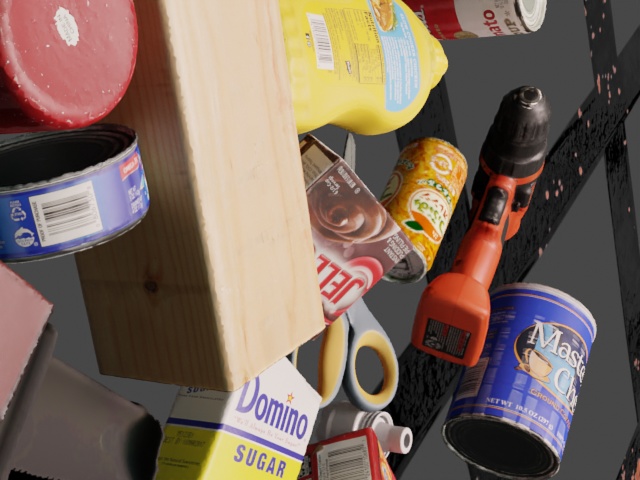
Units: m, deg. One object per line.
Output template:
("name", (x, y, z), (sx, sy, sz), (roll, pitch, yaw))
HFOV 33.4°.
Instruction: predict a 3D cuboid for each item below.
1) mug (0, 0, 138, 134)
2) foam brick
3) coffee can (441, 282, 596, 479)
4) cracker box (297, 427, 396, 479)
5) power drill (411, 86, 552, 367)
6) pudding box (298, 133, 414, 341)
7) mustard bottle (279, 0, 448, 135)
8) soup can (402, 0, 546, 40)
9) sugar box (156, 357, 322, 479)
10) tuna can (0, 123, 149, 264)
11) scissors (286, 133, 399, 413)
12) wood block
("mug", (-0.127, -0.096, 0.438), (0.093, 0.082, 0.117), (38, 60, -53))
("foam brick", (-0.153, 0.033, 0.406), (0.053, 0.078, 0.051), (52, 48, -49))
("coffee can", (0.174, 0.123, 0.930), (0.102, 0.103, 0.140), (60, 44, -41))
("cracker box", (0.042, 0.256, 0.692), (0.164, 0.072, 0.213), (-97, 167, -54))
("power drill", (0.132, -0.008, 0.847), (0.184, 0.057, 0.187), (89, 24, -57))
("pudding box", (-0.004, 0.001, 0.648), (0.090, 0.039, 0.113), (-44, 138, 0))
("mustard bottle", (0.021, -0.115, 0.675), (0.191, 0.058, 0.096), (-8, 84, -49))
("soup can", (0.114, -0.188, 0.813), (0.068, 0.102, 0.068), (-5, 96, -59))
("sugar box", (-0.057, 0.146, 0.602), (0.093, 0.048, 0.176), (52, 50, -47))
("tuna can", (-0.117, -0.021, 0.455), (0.086, 0.086, 0.034), (-39, 126, -52))
("scissors", (0.029, 0.031, 0.738), (0.096, 0.016, 0.201), (31, 61, -24))
("wood block", (-0.069, -0.041, 0.528), (0.090, 0.091, 0.206), (-30, 117, -53))
